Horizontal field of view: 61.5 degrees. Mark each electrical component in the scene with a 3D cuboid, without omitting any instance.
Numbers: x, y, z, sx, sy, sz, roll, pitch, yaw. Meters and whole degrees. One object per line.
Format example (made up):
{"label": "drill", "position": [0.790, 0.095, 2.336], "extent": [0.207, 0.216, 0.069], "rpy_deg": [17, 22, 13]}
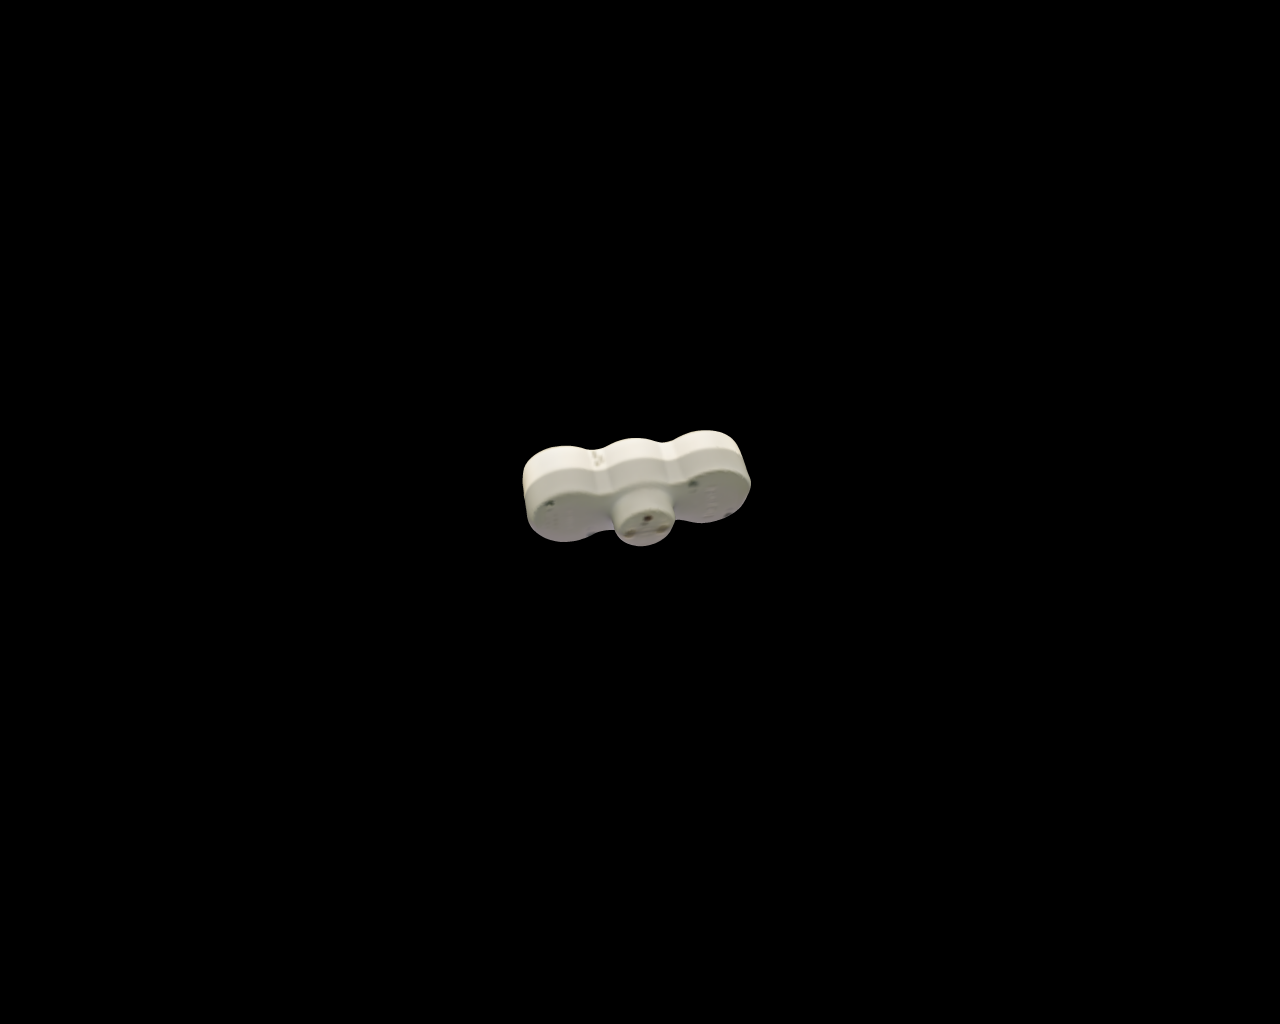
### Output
{"label": "electrical component", "position": [0.001, -0.003, 0.650], "extent": [0.138, 0.074, 0.052], "rpy_deg": [-7, -40, -6]}
